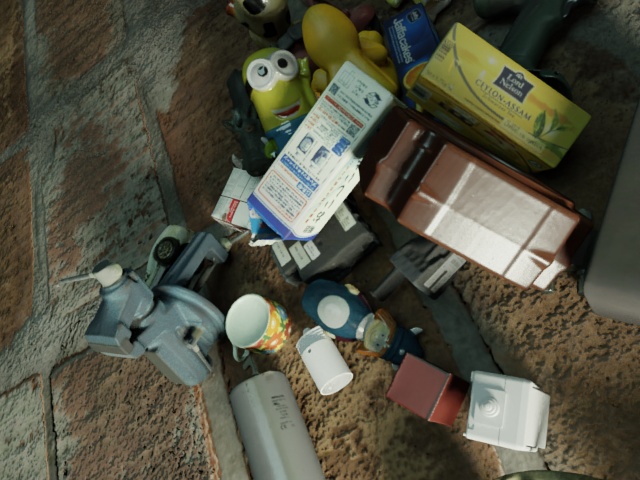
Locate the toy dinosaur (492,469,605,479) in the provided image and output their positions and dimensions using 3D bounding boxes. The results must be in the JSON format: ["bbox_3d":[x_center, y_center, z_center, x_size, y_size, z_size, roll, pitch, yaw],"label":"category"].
[{"bbox_3d":[0.347,0.280,0.355,0.472,0.105,0.198,34,92,38],"label":"toy dinosaur"}]

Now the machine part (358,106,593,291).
[{"bbox_3d":[0.143,-0.050,0.528,0.201,0.201,0.087,28,109,-6],"label":"machine part"}]

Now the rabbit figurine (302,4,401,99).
[{"bbox_3d":[0.032,-0.225,0.709,0.122,0.173,0.162,-25,55,15],"label":"rabbit figurine"}]

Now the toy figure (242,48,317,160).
[{"bbox_3d":[-0.046,-0.161,0.707,0.082,0.180,0.089,-33,17,-30],"label":"toy figure"}]

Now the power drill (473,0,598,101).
[{"bbox_3d":[0.281,-0.256,0.629,0.232,0.086,0.207,12,81,35],"label":"power drill"}]

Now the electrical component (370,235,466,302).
[{"bbox_3d":[0.114,0.034,0.611,0.119,0.074,0.048,-45,53,3],"label":"electrical component"}]

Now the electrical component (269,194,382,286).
[{"bbox_3d":[-0.001,-0.002,0.707,0.134,0.058,0.115,-37,54,13],"label":"electrical component"}]

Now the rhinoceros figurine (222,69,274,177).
[{"bbox_3d":[-0.094,-0.176,0.800,0.073,0.112,0.190,-22,60,18],"label":"rhinoceros figurine"}]

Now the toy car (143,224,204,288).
[{"bbox_3d":[-0.240,0.075,0.807,0.056,0.073,0.201,20,81,32],"label":"toy car"}]

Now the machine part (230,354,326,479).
[{"bbox_3d":[-0.046,0.242,0.620,0.079,0.079,0.243,-34,56,15],"label":"machine part"}]

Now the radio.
[{"bbox_3d":[0.311,-0.036,0.487,0.073,0.131,0.229,17,80,35],"label":"radio"}]

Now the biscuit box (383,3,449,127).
[{"bbox_3d":[0.139,-0.214,0.707,0.063,0.059,0.203,-22,61,22],"label":"biscuit box"}]

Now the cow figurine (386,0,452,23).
[{"bbox_3d":[0.132,-0.391,0.780,0.098,0.068,0.167,-43,58,2],"label":"cow figurine"}]

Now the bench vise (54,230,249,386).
[{"bbox_3d":[-0.196,0.069,0.725,0.129,0.223,0.240,-15,36,41],"label":"bench vise"}]

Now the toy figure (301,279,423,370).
[{"bbox_3d":[0.048,0.100,0.629,0.155,0.058,0.064,28,123,28],"label":"toy figure"}]

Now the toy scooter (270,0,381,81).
[{"bbox_3d":[-0.008,-0.295,0.784,0.184,0.135,0.075,-34,58,16],"label":"toy scooter"}]

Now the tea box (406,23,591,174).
[{"bbox_3d":[0.186,-0.146,0.581,0.169,0.098,0.068,34,92,-2],"label":"tea box"}]

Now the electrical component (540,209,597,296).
[{"bbox_3d":[0.258,0.012,0.560,0.063,0.021,0.094,3,73,21],"label":"electrical component"}]

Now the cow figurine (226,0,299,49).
[{"bbox_3d":[-0.078,-0.346,0.824,0.127,0.195,0.085,37,86,1],"label":"cow figurine"}]
